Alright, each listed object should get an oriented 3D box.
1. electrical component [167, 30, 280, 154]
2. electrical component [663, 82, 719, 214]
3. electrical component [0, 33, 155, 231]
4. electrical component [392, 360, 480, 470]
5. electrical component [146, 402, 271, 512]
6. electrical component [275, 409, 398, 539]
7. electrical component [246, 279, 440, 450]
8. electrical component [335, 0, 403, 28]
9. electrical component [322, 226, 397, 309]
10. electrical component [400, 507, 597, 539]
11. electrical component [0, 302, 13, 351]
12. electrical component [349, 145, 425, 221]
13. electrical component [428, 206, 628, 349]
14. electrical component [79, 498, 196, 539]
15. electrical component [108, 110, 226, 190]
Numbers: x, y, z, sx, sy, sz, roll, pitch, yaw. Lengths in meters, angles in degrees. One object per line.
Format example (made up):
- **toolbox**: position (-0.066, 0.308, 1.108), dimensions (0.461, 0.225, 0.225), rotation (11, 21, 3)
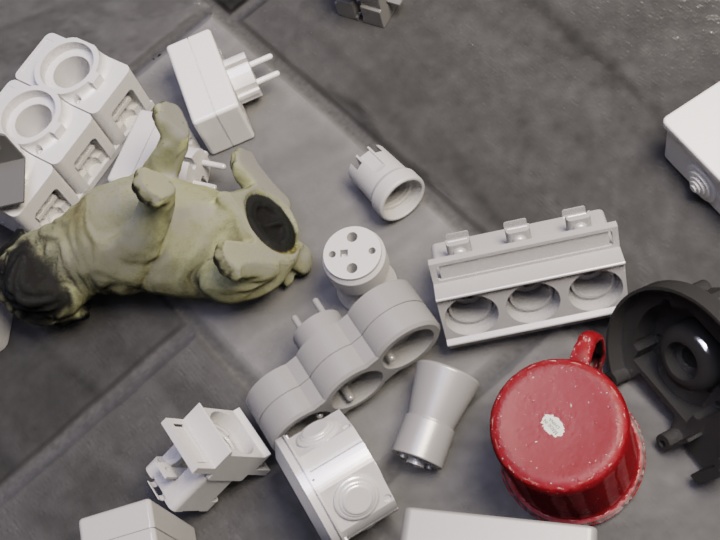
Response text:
- **electrical component**: position (-0.101, -0.148, 0.851), dimensions (0.076, 0.047, 0.083), rotation (-23, 62, 1)
- **electrical component**: position (0.269, -0.085, 0.737), dimensions (0.100, 0.048, 0.099), rotation (-33, 62, -4)
- **electrical component**: position (-0.250, -0.107, 0.856), dimensions (0.089, 0.061, 0.150), rotation (26, 72, 22)
- **electrical component**: position (0.047, 0.097, 0.703), dimensions (0.044, 0.044, 0.065), rotation (16, 74, 19)
- **electrical component**: position (-0.102, 0.125, 0.707), dimensions (0.064, 0.081, 0.042), rotation (-46, 61, 14)
- **electrical component**: position (-0.016, 0.132, 0.678), dimensions (0.051, 0.080, 0.080), rotation (-30, 62, -9)
- **electrical component**: position (-0.020, 0.052, 0.721), dimensions (0.138, 0.052, 0.073), rotation (-39, 61, 8)
- **electrical component**: position (0.004, -0.231, 0.864), dimensions (0.066, 0.055, 0.048), rotation (21, 71, 21)
- **electrical component**: position (0.000, 0.000, 0.752), dimensions (0.045, 0.055, 0.045), rotation (-5, 63, 10)
- **electrical component**: position (0.081, 0.180, 0.615), dimensions (0.109, 0.108, 0.056), rotation (3, 63, 14)
- **electrical component**: position (-0.325, 0.020, 0.813), dimensions (0.113, 0.057, 0.078), rotation (-4, 64, 11)
- **electrical component**: position (0.018, -0.065, 0.789), dimensions (0.040, 0.040, 0.046), rotation (-37, 57, -7)
- **electrical component**: position (0.111, 0.003, 0.720), dimensions (0.121, 0.078, 0.063), rotation (-12, 41, 7)
- **electrical component**: position (-0.133, 0.194, 0.670), dimensions (0.047, 0.083, 0.075), rotation (-17, 62, 4)
- **electrical component**: position (-0.140, -0.078, 0.825), dimensions (0.077, 0.047, 0.065), rotation (13, 68, 18)
